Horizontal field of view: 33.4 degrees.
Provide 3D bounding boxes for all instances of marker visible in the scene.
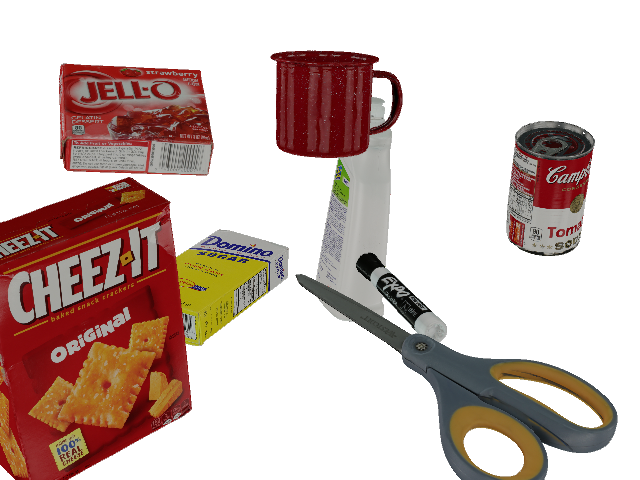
[{"bbox_3d":[0.057,0.040,0.794,0.020,0.020,0.121,0,24,-25],"label":"marker"}]

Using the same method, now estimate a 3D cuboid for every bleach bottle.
[{"bbox_3d":[0.047,-0.039,1.241,0.068,0.251,0.103,-1,22,-22],"label":"bleach bottle"}]

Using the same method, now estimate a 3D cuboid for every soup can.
[{"bbox_3d":[0.203,-0.046,0.950,0.068,0.102,0.068,0,32,0],"label":"soup can"}]

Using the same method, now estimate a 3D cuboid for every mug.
[{"bbox_3d":[0.014,-0.119,0.924,0.117,0.081,0.093,-3,17,-15],"label":"mug"}]

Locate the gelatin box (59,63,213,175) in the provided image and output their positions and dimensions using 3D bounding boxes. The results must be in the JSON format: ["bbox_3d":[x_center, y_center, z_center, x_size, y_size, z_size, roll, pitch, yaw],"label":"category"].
[{"bbox_3d":[-0.114,-0.075,0.653,0.089,0.030,0.073,1,45,-16],"label":"gelatin box"}]

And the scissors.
[{"bbox_3d":[0.050,0.073,0.556,0.202,0.016,0.096,18,42,25],"label":"scissors"}]

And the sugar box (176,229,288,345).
[{"bbox_3d":[-0.115,0.044,1.118,0.093,0.048,0.176,15,31,24],"label":"sugar box"}]

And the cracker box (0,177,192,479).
[{"bbox_3d":[-0.193,0.078,0.868,0.163,0.214,0.072,-25,36,-35],"label":"cracker box"}]
